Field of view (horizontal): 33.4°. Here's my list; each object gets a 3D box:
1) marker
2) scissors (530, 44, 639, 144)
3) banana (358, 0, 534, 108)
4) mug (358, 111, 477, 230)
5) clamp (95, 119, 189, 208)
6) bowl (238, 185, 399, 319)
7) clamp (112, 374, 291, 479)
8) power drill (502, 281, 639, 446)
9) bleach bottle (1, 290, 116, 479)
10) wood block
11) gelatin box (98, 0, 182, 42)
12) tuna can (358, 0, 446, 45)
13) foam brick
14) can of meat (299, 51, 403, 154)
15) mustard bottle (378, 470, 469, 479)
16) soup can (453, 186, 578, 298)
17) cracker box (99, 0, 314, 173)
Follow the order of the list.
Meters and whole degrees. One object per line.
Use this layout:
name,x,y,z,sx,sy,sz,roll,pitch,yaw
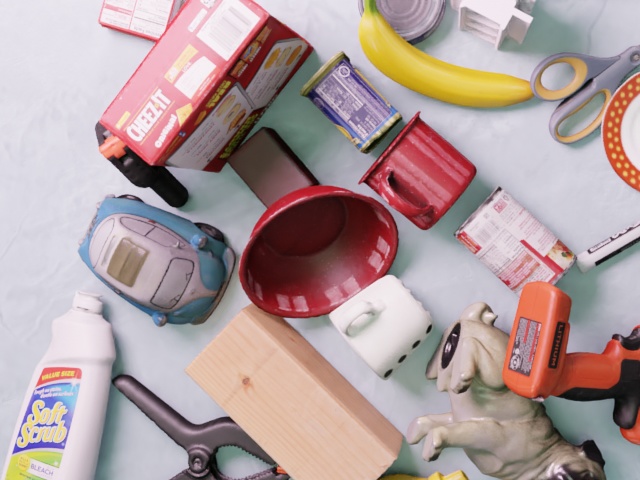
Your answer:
marker,0.304,-0.005,1.037,0.121,0.020,0.020,-31,89,10
scissors,0.282,-0.182,1.019,0.096,0.016,0.202,37,99,-17
banana,0.110,-0.167,1.027,0.197,0.070,0.037,25,55,-18
mug,0.092,-0.058,1.021,0.081,0.117,0.093,40,123,-1
clamp,-0.174,-0.077,1.038,0.039,0.171,0.120,-41,97,6
bowl,-0.007,0.001,1.043,0.162,0.055,0.162,-11,133,-12
clamp,-0.128,0.219,1.111,0.210,0.036,0.164,-4,92,10
power drill,0.270,0.093,0.992,0.187,0.057,0.184,14,88,-23
bleach bottle,-0.271,0.176,1.115,0.103,0.068,0.251,12,91,27
wood block,-0.023,0.164,1.065,0.206,0.090,0.091,44,100,3
gelatin box,-0.179,-0.251,1.089,0.073,0.030,0.089,17,97,6
tuna can,0.080,-0.235,1.048,0.086,0.033,0.086,1,94,9
foam brick,-0.046,-0.068,1.070,0.051,0.053,0.078,-41,86,9
can of meat,0.033,-0.130,1.030,0.057,0.102,0.084,-44,89,8
mustard bottle,0.070,0.292,1.075,0.192,0.058,0.096,-37,89,10
soup can,0.188,0.006,1.031,0.102,0.068,0.068,43,99,4
cracker box,-0.098,-0.147,0.991,0.072,0.213,0.164,40,98,6
